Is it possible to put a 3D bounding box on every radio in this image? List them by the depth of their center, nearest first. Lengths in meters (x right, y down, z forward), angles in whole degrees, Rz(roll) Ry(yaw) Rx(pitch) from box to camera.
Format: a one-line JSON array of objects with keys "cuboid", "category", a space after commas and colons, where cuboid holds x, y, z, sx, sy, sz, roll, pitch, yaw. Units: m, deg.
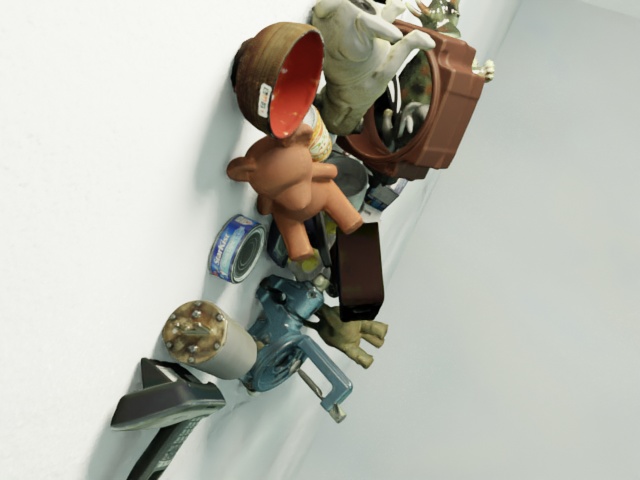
[{"cuboid": [0.065, 0.064, 0.931, 0.229, 0.073, 0.131, 80, 6, -73], "category": "radio"}]

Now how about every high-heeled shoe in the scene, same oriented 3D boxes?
[{"cuboid": [0.107, -0.190, 0.977, 0.145, 0.086, 0.248, -76, 166, -63], "category": "high-heeled shoe"}]

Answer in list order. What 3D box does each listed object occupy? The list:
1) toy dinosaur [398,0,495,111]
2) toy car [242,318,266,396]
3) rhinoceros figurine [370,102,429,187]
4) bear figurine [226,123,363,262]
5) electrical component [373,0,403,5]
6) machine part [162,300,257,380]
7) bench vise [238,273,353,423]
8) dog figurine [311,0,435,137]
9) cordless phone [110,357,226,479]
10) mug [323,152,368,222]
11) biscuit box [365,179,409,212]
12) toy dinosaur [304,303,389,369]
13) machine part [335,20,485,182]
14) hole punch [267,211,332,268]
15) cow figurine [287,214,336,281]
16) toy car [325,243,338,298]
[{"cuboid": [0.195, -0.279, 1.041, 0.131, 0.192, 0.404, -92, -164, -46], "category": "toy dinosaur"}, {"cuboid": [-0.096, 0.208, 1.000, 0.073, 0.056, 0.201, -43, 154, -57], "category": "toy car"}, {"cuboid": [0.137, -0.161, 0.895, 0.190, 0.073, 0.112, 127, -29, -56], "category": "rhinoceros figurine"}, {"cuboid": [-0.026, -0.056, 0.662, 0.120, 0.132, 0.196, -30, 173, 1], "category": "bear figurine"}, {"cuboid": [0.093, -0.370, 0.733, 0.074, 0.048, 0.119, -68, 168, 11], "category": "electrical component"}, {"cuboid": [-0.135, 0.133, 0.687, 0.079, 0.079, 0.243, -61, 166, -15], "category": "machine part"}, {"cuboid": [-0.027, 0.174, 0.849, 0.223, 0.241, 0.128, -42, 152, -7], "category": "bench vise"}, {"cuboid": [0.022, -0.213, 0.678, 0.172, 0.121, 0.190, 11, 136, -35], "category": "dog figurine"}, {"cuboid": [-0.200, 0.236, 0.619, 0.184, 0.089, 0.146, -58, 165, -10], "category": "cordless phone"}, {"cuboid": [0.028, -0.085, 0.898, 0.081, 0.110, 0.107, -21, 152, -15], "category": "mug"}, {"cuboid": [0.140, -0.108, 1.207, 0.063, 0.059, 0.202, -57, -178, -15], "category": "biscuit box"}, {"cuboid": [0.043, 0.195, 1.190, 0.105, 0.199, 0.470, -60, 165, -17], "category": "toy dinosaur"}, {"cuboid": [0.114, -0.201, 0.770, 0.087, 0.202, 0.200, -5, 123, -44], "category": "machine part"}, {"cuboid": [-0.033, -0.017, 0.826, 0.142, 0.092, 0.116, 62, 21, -71], "category": "hole punch"}, {"cuboid": [0.000, -0.003, 0.967, 0.167, 0.068, 0.098, -60, 165, -22], "category": "cow figurine"}, {"cuboid": [0.038, 0.023, 1.092, 0.089, 0.053, 0.201, -30, 123, -37], "category": "toy car"}]
